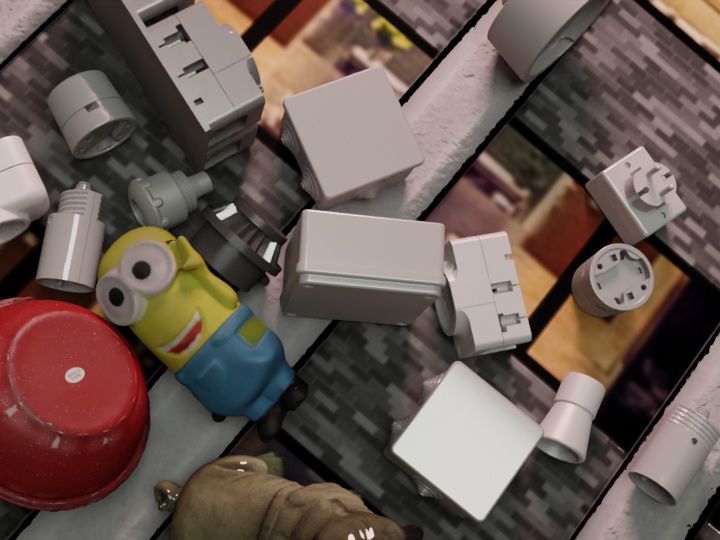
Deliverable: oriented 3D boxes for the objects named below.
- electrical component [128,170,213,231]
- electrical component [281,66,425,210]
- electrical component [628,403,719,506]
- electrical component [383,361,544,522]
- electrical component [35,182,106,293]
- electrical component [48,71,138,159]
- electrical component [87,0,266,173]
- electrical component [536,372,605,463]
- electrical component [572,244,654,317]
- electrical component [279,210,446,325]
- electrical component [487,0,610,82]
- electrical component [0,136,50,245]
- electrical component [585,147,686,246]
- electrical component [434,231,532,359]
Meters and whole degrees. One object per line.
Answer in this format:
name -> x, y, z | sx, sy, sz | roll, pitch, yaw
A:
electrical component -> -0.145, -0.057, 0.831 | 0.062, 0.048, 0.048 | -28, 84, -24
electrical component -> -0.009, -0.104, 0.866 | 0.100, 0.048, 0.099 | -22, 82, -15
electrical component -> 0.256, 0.143, 0.864 | 0.043, 0.043, 0.081 | 40, 73, 0
electrical component -> 0.077, 0.133, 0.828 | 0.100, 0.048, 0.099 | 39, 73, 0
electrical component -> -0.215, -0.027, 0.810 | 0.043, 0.043, 0.081 | 9, 76, -9
electrical component -> -0.207, -0.120, 0.828 | 0.055, 0.055, 0.047 | -29, 81, -16
electrical component -> -0.145, -0.179, 0.827 | 0.060, 0.105, 0.186 | -31, 85, -16
electrical component -> 0.169, 0.115, 0.855 | 0.044, 0.044, 0.065 | 29, 69, -4
electrical component -> 0.205, 0.011, 0.882 | 0.055, 0.047, 0.055 | 2, 77, -11
electrical component -> 0.000, 0.000, 0.813 | 0.109, 0.108, 0.056 | 5, 74, -10
electrical component -> 0.153, -0.217, 0.896 | 0.108, 0.108, 0.060 | -42, 82, -17
electrical component -> -0.283, -0.050, 0.796 | 0.095, 0.053, 0.059 | -25, 83, -15
electrical component -> 0.236, -0.066, 0.890 | 0.047, 0.076, 0.065 | -32, 85, -16
electrical component -> 0.093, 0.021, 0.856 | 0.056, 0.050, 0.089 | -10, 79, -14
